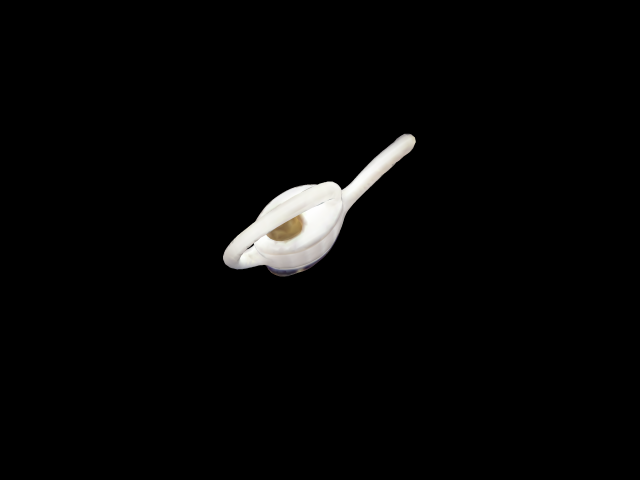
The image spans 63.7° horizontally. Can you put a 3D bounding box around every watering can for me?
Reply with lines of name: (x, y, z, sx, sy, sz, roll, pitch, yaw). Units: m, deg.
watering can: (0.003, -0.043, 0.850, 0.349, 0.105, 0.221, -31, -14, -9)
